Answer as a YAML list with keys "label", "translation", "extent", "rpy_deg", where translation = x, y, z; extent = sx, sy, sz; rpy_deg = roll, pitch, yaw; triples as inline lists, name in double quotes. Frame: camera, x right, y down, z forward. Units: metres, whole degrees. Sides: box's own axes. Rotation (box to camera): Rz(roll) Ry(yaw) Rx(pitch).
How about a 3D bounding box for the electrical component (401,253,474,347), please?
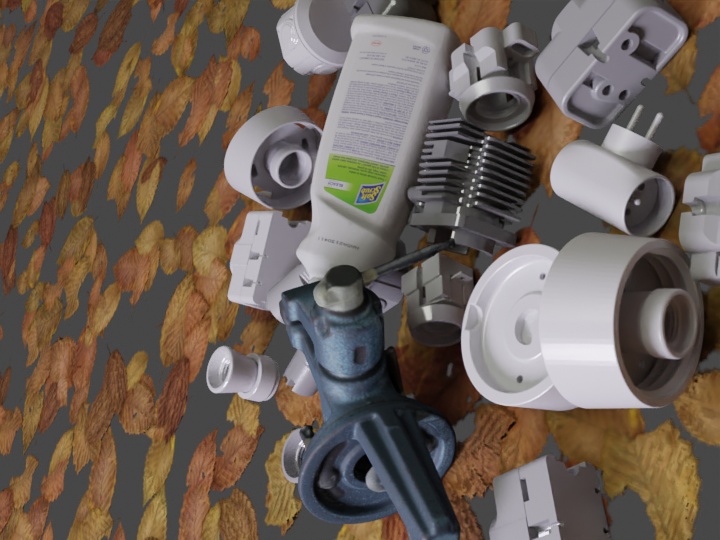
- label: "electrical component"
  translation: [0.060, 0.025, 0.827]
  extent: [0.066, 0.048, 0.055]
  rpy_deg: [-34, 43, 41]

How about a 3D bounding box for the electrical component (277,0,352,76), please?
- label: "electrical component"
  translation: [-0.037, -0.228, 1.034]
  extent: [0.051, 0.080, 0.080]
  rpy_deg: [-22, 59, 53]

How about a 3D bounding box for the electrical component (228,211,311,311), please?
- label: "electrical component"
  translation: [-0.088, -0.008, 1.032]
  extent: [0.056, 0.050, 0.089]
  rpy_deg: [3, 78, 53]

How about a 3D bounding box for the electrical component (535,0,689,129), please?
- label: "electrical component"
  translation: [0.171, -0.155, 0.747]
  extent: [0.095, 0.054, 0.059]
  rpy_deg: [-51, 41, 27]

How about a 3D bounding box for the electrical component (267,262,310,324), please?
- label: "electrical component"
  translation: [-0.044, 0.013, 0.971]
  extent: [0.081, 0.043, 0.043]
  rpy_deg: [-39, 47, 38]

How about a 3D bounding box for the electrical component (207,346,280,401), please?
- label: "electrical component"
  translation: [-0.110, 0.098, 1.013]
  extent: [0.045, 0.055, 0.045]
  rpy_deg: [-26, 56, 46]

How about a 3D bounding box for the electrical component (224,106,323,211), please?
- label: "electrical component"
  translation: [-0.077, -0.107, 1.024]
  extent: [0.064, 0.099, 0.099]
  rpy_deg: [38, 107, 46]

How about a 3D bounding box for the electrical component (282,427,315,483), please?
- label: "electrical component"
  translation: [-0.030, 0.155, 0.881]
  extent: [0.045, 0.055, 0.045]
  rpy_deg: [-25, 56, 46]

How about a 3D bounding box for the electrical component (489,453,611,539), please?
- label: "electrical component"
  translation: [0.120, 0.170, 0.680]
  extent: [0.056, 0.050, 0.089]
  rpy_deg: [-35, 50, 40]

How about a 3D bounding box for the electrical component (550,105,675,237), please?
- label: "electrical component"
  translation: [0.175, -0.071, 0.715]
  extent: [0.077, 0.043, 0.079]
  rpy_deg: [40, 108, 53]

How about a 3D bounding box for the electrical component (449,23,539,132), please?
- label: "electrical component"
  translation: [0.104, -0.144, 0.830]
  extent: [0.078, 0.058, 0.057]
  rpy_deg: [-32, 49, 42]

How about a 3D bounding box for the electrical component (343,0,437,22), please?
- label: "electrical component"
  translation: [0.028, -0.242, 0.974]
  extent: [0.059, 0.054, 0.095]
  rpy_deg: [-48, 42, 30]

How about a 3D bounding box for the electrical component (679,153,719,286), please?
- label: "electrical component"
  translation: [0.226, -0.031, 0.620]
  extent: [0.057, 0.058, 0.078]
  rpy_deg: [-6, 71, 55]

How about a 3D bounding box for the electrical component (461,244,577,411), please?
- label: "electrical component"
  translation: [0.127, 0.042, 0.717]
  extent: [0.108, 0.060, 0.108]
  rpy_deg: [-26, 56, 46]

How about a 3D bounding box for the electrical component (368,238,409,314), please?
- label: "electrical component"
  translation: [0.000, 0.000, 0.912]
  extent: [0.080, 0.051, 0.080]
  rpy_deg: [-25, 56, 45]

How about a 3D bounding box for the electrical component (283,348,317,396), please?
- label: "electrical component"
  translation: [-0.042, 0.083, 0.944]
  extent: [0.046, 0.040, 0.040]
  rpy_deg: [-57, 38, 31]

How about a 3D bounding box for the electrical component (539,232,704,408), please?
- label: "electrical component"
  translation: [0.163, 0.031, 0.638]
  extent: [0.060, 0.108, 0.108]
  rpy_deg: [0, 76, 47]
